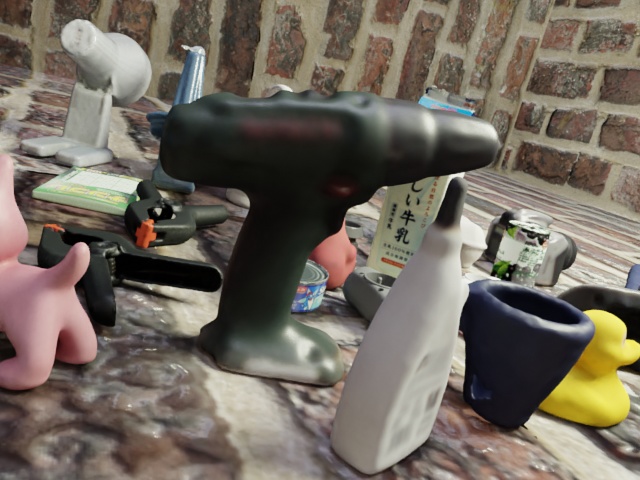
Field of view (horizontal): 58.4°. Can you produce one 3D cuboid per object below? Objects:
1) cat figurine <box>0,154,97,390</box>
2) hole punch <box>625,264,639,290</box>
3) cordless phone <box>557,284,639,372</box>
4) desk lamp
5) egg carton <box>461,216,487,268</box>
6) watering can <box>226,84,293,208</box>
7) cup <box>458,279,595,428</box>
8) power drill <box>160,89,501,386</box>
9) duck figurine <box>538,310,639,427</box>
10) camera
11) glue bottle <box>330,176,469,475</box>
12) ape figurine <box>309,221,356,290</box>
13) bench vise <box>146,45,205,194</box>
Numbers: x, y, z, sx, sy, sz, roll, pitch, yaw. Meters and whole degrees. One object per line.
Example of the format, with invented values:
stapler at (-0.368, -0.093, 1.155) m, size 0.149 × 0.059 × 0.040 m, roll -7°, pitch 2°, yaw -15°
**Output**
cat figurine at (-0.193, 0.010, 0.341) m, size 0.127 × 0.118 × 0.067 m, roll 17°, pitch 14°, yaw 12°
hole punch at (0.440, 0.088, 0.728) m, size 0.108 × 0.091 × 0.101 m, roll 21°, pitch 15°, yaw 23°
cordless phone at (0.343, 0.041, 0.617) m, size 0.148 × 0.185 × 0.094 m, roll 12°, pitch 14°, yaw -11°
desk lamp at (-0.367, -0.237, 0.924) m, size 0.118 × 0.213 × 0.203 m, roll 15°, pitch 14°, yaw 1°
egg carton at (0.176, -0.010, 0.886) m, size 0.150 × 0.069 × 0.107 m, roll 12°, pitch 14°, yaw -10°
watering can at (-0.086, -0.149, 0.903) m, size 0.100 × 0.194 × 0.173 m, roll 24°, pitch 17°, yaw 34°
cup at (0.129, 0.084, 0.425) m, size 0.117 × 0.095 × 0.092 m, roll 15°, pitch 14°, yaw 3°
power drill at (-0.004, -0.008, 0.412) m, size 0.230 × 0.208 × 0.075 m, roll 12°, pitch 14°, yaw -11°
duck figurine at (0.216, 0.098, 0.474) m, size 0.105 × 0.086 × 0.077 m, roll 12°, pitch 14°, yaw -11°
camera at (0.362, 0.008, 0.938) m, size 0.137 × 0.101 × 0.143 m, roll 10°, pitch 15°, yaw -19°
glue bottle at (0.057, 0.047, 0.334) m, size 0.037 × 0.173 × 0.078 m, roll 25°, pitch 18°, yaw 36°
ape figurine at (0.006, 0.002, 0.623) m, size 0.078 × 0.092 × 0.076 m, roll 14°, pitch 14°, yaw -1°
bench vise at (-0.200, -0.191, 0.900) m, size 0.122 × 0.220 × 0.206 m, roll 6°, pitch 16°, yaw -31°
